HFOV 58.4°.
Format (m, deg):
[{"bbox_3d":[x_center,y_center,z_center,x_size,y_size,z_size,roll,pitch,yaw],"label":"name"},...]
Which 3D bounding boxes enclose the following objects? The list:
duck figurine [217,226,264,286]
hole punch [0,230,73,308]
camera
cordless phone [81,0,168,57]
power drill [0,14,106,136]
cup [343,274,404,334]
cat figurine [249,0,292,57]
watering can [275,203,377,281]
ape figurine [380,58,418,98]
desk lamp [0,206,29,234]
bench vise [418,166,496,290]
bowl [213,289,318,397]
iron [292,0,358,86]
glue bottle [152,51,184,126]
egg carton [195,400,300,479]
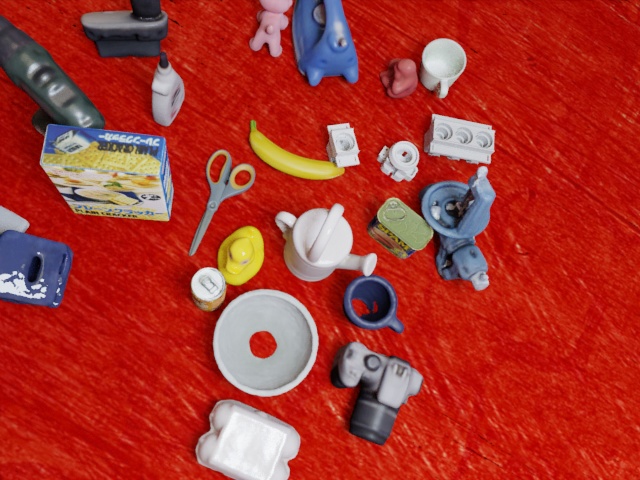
[{"bbox_3d":[-0.130,0.020,0.956,0.077,0.086,0.105,24,71,-4],"label":"duck figurine"},{"bbox_3d":[-0.443,0.045,0.882,0.101,0.091,0.109,9,73,-9],"label":"hole punch"},{"bbox_3d":[0.084,0.252,0.928,0.143,0.100,0.137,24,71,-4],"label":"camera"},{"bbox_3d":[-0.336,-0.400,0.977,0.148,0.185,0.094,-10,77,-14],"label":"cordless phone"},{"bbox_3d":[-0.427,-0.227,0.898,0.229,0.208,0.076,42,71,2],"label":"power drill"},{"bbox_3d":[0.086,0.119,0.969,0.118,0.095,0.092,41,71,2],"label":"cup"},{"bbox_3d":[-0.088,-0.432,1.073,0.067,0.117,0.128,10,73,-8],"label":"cat figurine"},{"bbox_3d":[0.010,0.001,0.933,0.173,0.194,0.101,9,73,-9],"label":"watering can"},{"bbox_3d":[0.158,-0.319,1.107,0.076,0.092,0.078,23,71,-4],"label":"ape figurine"},{"bbox_3d":[-0.560,-0.066,0.823,0.203,0.213,0.118,28,71,-3],"label":"desk lamp"},{"bbox_3d":[0.261,-0.029,0.980,0.122,0.219,0.207,-33,83,-18],"label":"bench vise"},{"bbox_3d":[-0.090,0.168,0.929,0.167,0.074,0.167,3,74,-11],"label":"bowl"},{"bbox_3d":[0.010,-0.429,1.080,0.119,0.141,0.258,-8,77,-14],"label":"iron"},{"bbox_3d":[-0.258,-0.262,0.962,0.037,0.173,0.078,19,72,-5],"label":"glue bottle"},{"bbox_3d":[-0.109,0.317,0.887,0.150,0.069,0.107,24,71,-4],"label":"egg carton"}]
